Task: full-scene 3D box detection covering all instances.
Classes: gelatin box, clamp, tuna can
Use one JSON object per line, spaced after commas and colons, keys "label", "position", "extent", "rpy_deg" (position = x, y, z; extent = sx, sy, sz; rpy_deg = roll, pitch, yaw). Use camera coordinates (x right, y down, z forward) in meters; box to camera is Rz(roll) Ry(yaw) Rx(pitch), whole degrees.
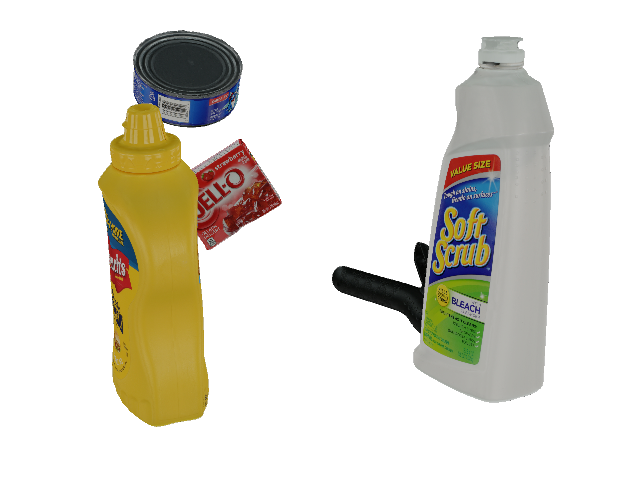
{"label": "gelatin box", "position": [-0.094, -0.045, 1.047], "extent": [0.089, 0.073, 0.030], "rpy_deg": [-32, 19, 3]}
{"label": "clamp", "position": [0.108, 0.052, 0.996], "extent": [0.172, 0.039, 0.120], "rpy_deg": [31, 43, 33]}
{"label": "tuna can", "position": [-0.106, -0.129, 0.850], "extent": [0.086, 0.086, 0.034], "rpy_deg": [0, -44, -12]}

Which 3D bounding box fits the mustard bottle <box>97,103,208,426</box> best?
{"label": "mustard bottle", "position": [-0.102, 0.011, 0.651], "extent": [0.058, 0.192, 0.096], "rpy_deg": [-8, 26, -18]}

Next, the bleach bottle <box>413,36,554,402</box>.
{"label": "bleach bottle", "position": [0.118, -0.018, 0.761], "extent": [0.067, 0.251, 0.103], "rpy_deg": [-10, 18, -31]}
